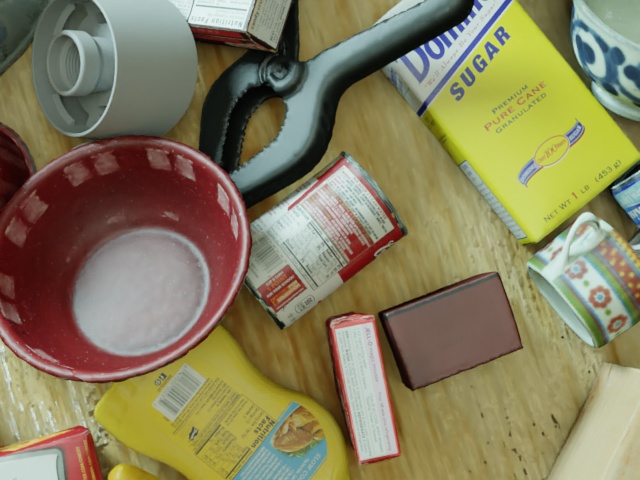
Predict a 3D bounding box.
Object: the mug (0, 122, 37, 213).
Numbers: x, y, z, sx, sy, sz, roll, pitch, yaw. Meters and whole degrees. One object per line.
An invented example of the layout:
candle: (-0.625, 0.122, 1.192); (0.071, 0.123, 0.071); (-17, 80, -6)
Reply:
mug: (-0.229, -0.027, 0.661); (0.093, 0.081, 0.117); (-3, 87, -3)

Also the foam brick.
foam brick: (0.083, 0.058, 0.687); (0.078, 0.053, 0.051); (-21, 88, -2)

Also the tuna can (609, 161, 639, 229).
tuna can: (0.228, -0.046, 0.682); (0.086, 0.086, 0.034); (-39, 88, -4)

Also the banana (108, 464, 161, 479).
banana: (-0.080, 0.227, 0.665); (0.037, 0.069, 0.198); (-15, 90, 26)

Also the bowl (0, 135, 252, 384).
bowl: (-0.116, 0.019, 0.640); (0.162, 0.055, 0.162); (-4, 61, 7)

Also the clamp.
clamp: (-0.008, -0.103, 0.675); (0.165, 0.036, 0.210); (26, 90, 29)

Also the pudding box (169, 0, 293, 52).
pudding box: (-0.054, -0.180, 0.677); (0.090, 0.039, 0.113); (15, 88, 35)

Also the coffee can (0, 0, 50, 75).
coffee can: (-0.250, -0.169, 0.657); (0.140, 0.103, 0.103); (43, 86, 0)

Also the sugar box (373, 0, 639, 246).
sugar box: (0.117, -0.093, 0.699); (0.093, 0.048, 0.176); (-39, 91, -3)

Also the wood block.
wood block: (0.186, 0.191, 0.667); (0.090, 0.091, 0.206); (27, 86, -2)

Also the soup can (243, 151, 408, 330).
soup can: (-0.004, 0.001, 0.678); (0.102, 0.068, 0.068); (-38, 90, -3)

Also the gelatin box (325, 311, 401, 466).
gelatin box: (0.025, 0.091, 0.672); (0.030, 0.073, 0.089); (-12, 88, -3)

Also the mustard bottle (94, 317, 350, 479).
mustard bottle: (-0.041, 0.132, 0.674); (0.191, 0.058, 0.096); (39, 84, 0)

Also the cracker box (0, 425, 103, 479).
cracker box: (-0.224, 0.218, 0.633); (0.213, 0.072, 0.164); (-14, 87, -18)

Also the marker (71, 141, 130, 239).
marker: (-0.130, -0.007, 0.697); (0.020, 0.020, 0.121); (-26, 89, -4)
